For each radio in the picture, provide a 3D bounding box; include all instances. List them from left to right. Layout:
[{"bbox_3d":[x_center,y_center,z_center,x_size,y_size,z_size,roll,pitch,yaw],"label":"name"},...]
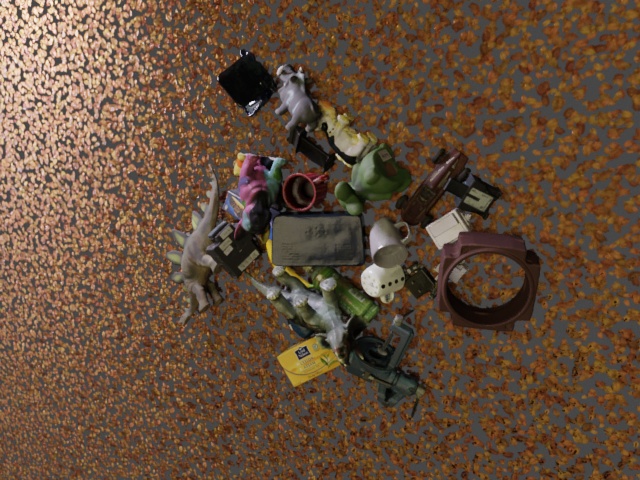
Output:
[{"bbox_3d":[-0.003,-0.004,1.313,0.230,0.073,0.131,-1,100,7],"label":"radio"}]

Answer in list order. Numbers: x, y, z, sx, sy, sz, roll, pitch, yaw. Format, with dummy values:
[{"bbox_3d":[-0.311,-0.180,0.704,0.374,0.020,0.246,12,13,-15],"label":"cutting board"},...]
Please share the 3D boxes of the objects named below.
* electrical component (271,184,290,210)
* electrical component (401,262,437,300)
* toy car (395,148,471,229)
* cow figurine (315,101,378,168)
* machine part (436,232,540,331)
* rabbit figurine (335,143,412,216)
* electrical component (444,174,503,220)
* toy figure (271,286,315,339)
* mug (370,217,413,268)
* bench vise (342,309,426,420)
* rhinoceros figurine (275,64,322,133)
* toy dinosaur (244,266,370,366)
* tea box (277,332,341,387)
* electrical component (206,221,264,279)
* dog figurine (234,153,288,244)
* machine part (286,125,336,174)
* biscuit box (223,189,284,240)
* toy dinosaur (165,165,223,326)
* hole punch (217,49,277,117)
[{"bbox_3d":[-0.113,-0.116,1.406,0.094,0.021,0.063,22,110,22],"label":"electrical component"},{"bbox_3d":[0.237,0.097,1.267,0.078,0.045,0.102,-36,84,27],"label":"electrical component"},{"bbox_3d":[0.253,-0.115,1.210,0.089,0.053,0.202,44,117,15],"label":"toy car"},{"bbox_3d":[0.045,-0.252,1.275,0.167,0.068,0.098,44,123,13],"label":"cow figurine"},{"bbox_3d":[0.356,0.090,1.152,0.202,0.087,0.200,5,112,9],"label":"machine part"},{"bbox_3d":[0.104,-0.114,1.242,0.121,0.159,0.170,49,133,-2],"label":"rabbit figurine"},{"bbox_3d":[0.321,-0.100,1.156,0.119,0.048,0.074,22,114,-5],"label":"electrical component"},{"bbox_3d":[-0.072,0.192,1.435,0.154,0.064,0.057,51,158,13],"label":"toy figure"},{"bbox_3d":[0.162,-0.006,1.246,0.109,0.080,0.107,-42,38,29],"label":"mug"},{"bbox_3d":[0.172,0.287,1.301,0.224,0.129,0.240,30,120,19],"label":"bench vise"},{"bbox_3d":[-0.058,-0.338,1.271,0.190,0.073,0.112,67,148,34],"label":"rhinoceros figurine"},{"bbox_3d":[-0.029,0.172,1.328,0.405,0.131,0.192,20,144,51],"label":"toy dinosaur"},{"bbox_3d":[-0.018,0.309,1.429,0.169,0.068,0.098,-34,86,29],"label":"tea box"},{"bbox_3d":[-0.230,0.018,1.419,0.134,0.115,0.058,54,150,-17],"label":"electrical component"},{"bbox_3d":[-0.162,-0.104,1.336,0.192,0.108,0.219,-159,78,-65],"label":"dog figurine"},{"bbox_3d":[-0.024,-0.225,1.317,0.139,0.039,0.084,40,146,7],"label":"machine part"},{"bbox_3d":[-0.157,-0.063,1.418,0.203,0.063,0.059,31,115,17],"label":"biscuit box"},{"bbox_3d":[-0.331,0.032,1.505,0.199,0.105,0.470,30,108,21],"label":"toy dinosaur"},{"bbox_3d":[-0.179,-0.387,1.354,0.116,0.092,0.142,-39,79,-2],"label":"hole punch"}]
